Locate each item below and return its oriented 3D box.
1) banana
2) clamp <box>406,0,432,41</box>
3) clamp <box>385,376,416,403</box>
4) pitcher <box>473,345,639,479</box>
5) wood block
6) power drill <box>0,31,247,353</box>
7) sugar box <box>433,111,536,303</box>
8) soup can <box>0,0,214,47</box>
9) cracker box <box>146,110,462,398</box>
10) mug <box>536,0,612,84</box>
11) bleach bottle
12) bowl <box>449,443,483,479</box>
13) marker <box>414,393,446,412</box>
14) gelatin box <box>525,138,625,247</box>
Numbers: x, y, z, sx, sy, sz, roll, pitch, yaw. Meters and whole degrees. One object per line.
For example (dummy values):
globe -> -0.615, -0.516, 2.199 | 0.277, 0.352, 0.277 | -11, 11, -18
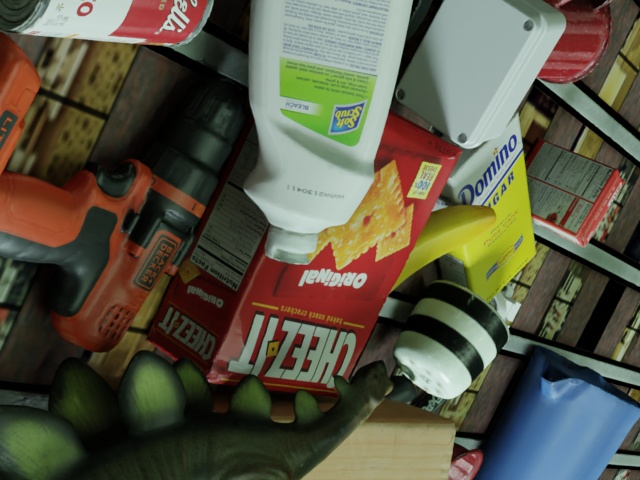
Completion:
banana -> 0.058, 0.033, 0.861 | 0.198, 0.037, 0.069 | -49, 120, 0
clamp -> 0.074, -0.195, 0.748 | 0.171, 0.039, 0.120 | -58, 149, 7
clamp -> -0.011, 0.168, 0.885 | 0.164, 0.036, 0.209 | -55, 143, 7
pitcher -> 0.248, 0.252, 1.187 | 0.243, 0.149, 0.145 | -61, -176, 6
wood block -> -0.009, 0.165, 0.784 | 0.205, 0.090, 0.091 | 9, 90, -36
power drill -> -0.131, -0.039, 0.587 | 0.187, 0.057, 0.184 | 35, 83, -53
sugar box -> 0.141, -0.027, 0.937 | 0.093, 0.048, 0.176 | -43, 142, -23
soup can -> -0.112, -0.134, 0.537 | 0.102, 0.069, 0.068 | -6, 118, -48
cracker box -> -0.005, 0.001, 0.755 | 0.163, 0.072, 0.214 | 18, 100, -53
mug -> 0.175, -0.172, 0.828 | 0.081, 0.117, 0.093 | -8, 81, -42
bleach bottle -> -0.004, -0.111, 0.628 | 0.068, 0.102, 0.251 | -101, -158, -79
bowl -> 0.078, 0.237, 1.009 | 0.162, 0.055, 0.162 | -33, 152, -21
marker -> 0.106, 0.160, 1.043 | 0.121, 0.020, 0.020 | -39, 139, -27
gelatin box -> 0.224, -0.044, 0.988 | 0.073, 0.089, 0.030 | -59, 144, -4
